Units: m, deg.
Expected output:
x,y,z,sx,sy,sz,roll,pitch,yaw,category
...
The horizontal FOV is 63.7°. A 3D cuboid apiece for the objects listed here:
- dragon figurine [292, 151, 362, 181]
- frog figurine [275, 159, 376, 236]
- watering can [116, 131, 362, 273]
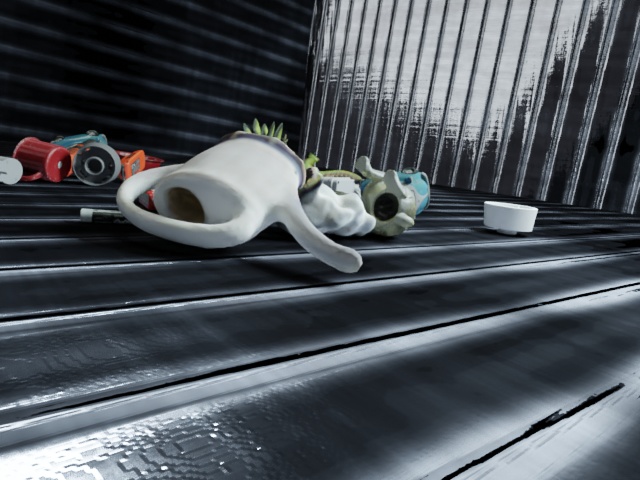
x,y,z,sx,sy,sz,roll,pitch,yaw,category
-0.089,-0.202,1.681,0.412,0.120,0.246,13,29,43,dragon figurine
0.002,-0.041,0.812,0.157,0.124,0.137,43,-23,-32,frog figurine
-0.085,-0.051,0.660,0.348,0.102,0.229,13,35,19,watering can
